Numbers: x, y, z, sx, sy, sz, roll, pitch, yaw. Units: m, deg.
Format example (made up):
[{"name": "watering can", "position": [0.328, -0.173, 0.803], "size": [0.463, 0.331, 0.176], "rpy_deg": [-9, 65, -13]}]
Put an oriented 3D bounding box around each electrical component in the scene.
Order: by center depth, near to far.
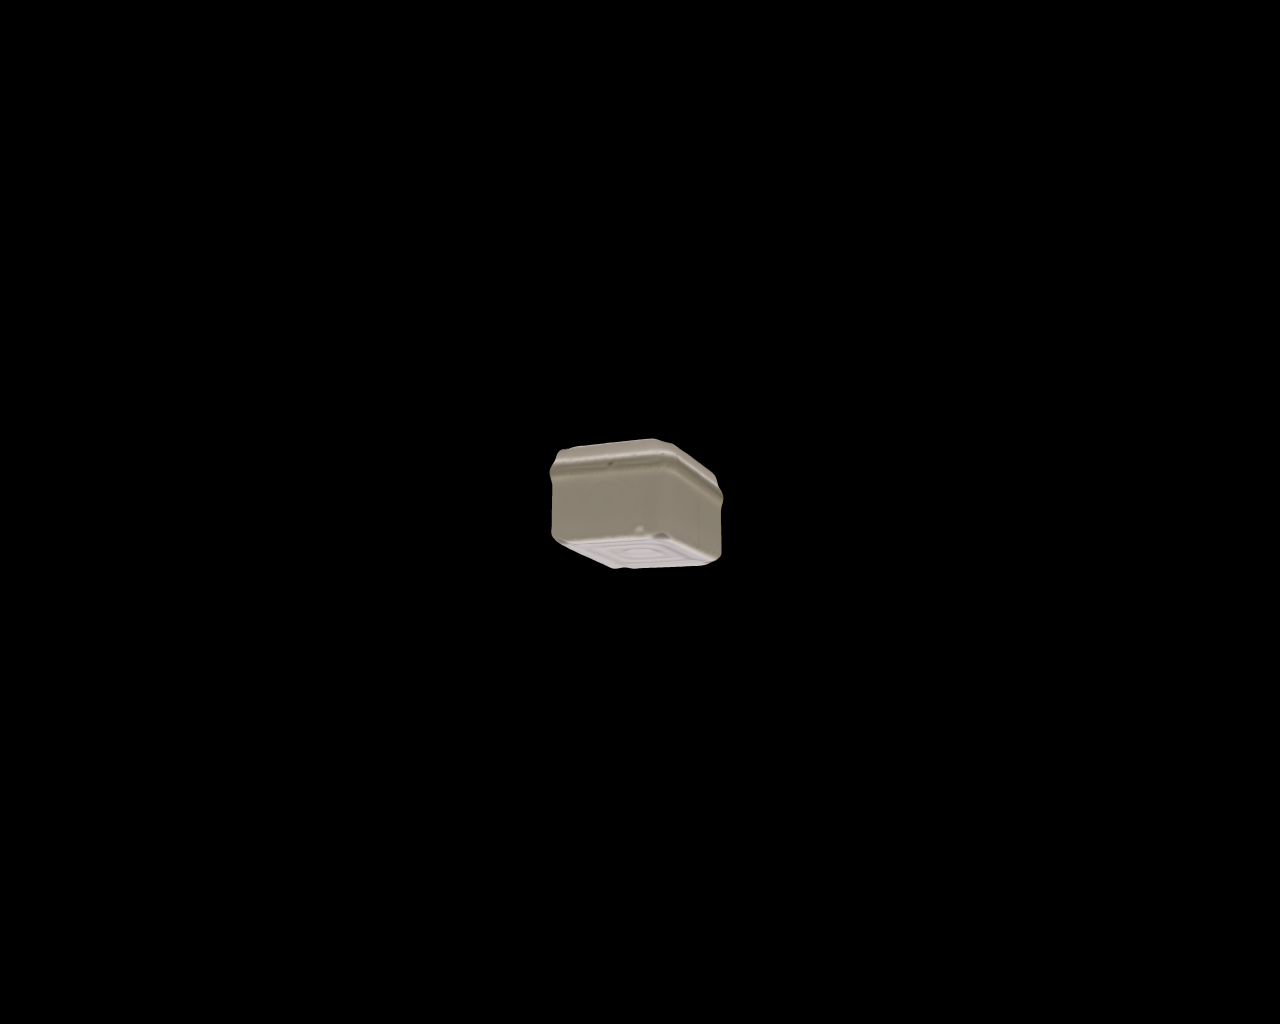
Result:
[{"name": "electrical component", "position": [0.001, -0.003, 0.650], "size": [0.078, 0.057, 0.113], "rpy_deg": [-4, -12, 19]}]
